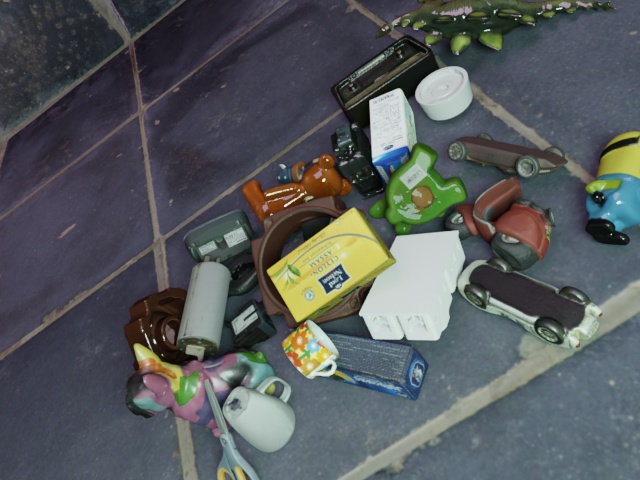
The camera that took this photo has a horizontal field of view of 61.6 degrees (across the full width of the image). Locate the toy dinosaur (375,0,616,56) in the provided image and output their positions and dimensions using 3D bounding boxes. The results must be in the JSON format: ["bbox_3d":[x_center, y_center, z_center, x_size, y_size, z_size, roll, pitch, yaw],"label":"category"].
[{"bbox_3d":[0.345,-0.469,1.127,0.472,0.104,0.199,-6,45,17],"label":"toy dinosaur"}]

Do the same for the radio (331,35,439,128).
[{"bbox_3d":[0.144,-0.359,1.221,0.230,0.073,0.131,-32,42,7],"label":"radio"}]

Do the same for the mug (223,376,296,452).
[{"bbox_3d":[-0.091,0.262,0.833,0.081,0.107,0.109,22,72,44],"label":"mug"}]

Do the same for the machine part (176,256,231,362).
[{"bbox_3d":[-0.215,0.127,1.009,0.079,0.079,0.243,-20,45,22],"label":"machine part"}]

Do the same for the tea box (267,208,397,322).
[{"bbox_3d":[0.018,0.040,0.817,0.169,0.068,0.098,-37,73,11],"label":"tea box"}]

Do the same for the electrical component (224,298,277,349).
[{"bbox_3d":[-0.115,0.146,0.995,0.119,0.047,0.075,-40,41,0],"label":"electrical component"}]

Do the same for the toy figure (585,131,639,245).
[{"bbox_3d":[0.428,-0.079,0.763,0.089,0.082,0.180,19,70,42],"label":"toy figure"}]

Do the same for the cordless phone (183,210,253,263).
[{"bbox_3d":[-0.227,-0.010,1.198,0.147,0.088,0.184,-27,12,-10],"label":"cordless phone"}]

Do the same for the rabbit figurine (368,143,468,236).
[{"bbox_3d":[0.170,-0.077,0.933,0.159,0.121,0.170,-52,-1,17],"label":"rabbit figurine"}]

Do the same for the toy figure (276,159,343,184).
[{"bbox_3d":[-0.024,-0.140,1.168,0.155,0.057,0.064,2,78,34],"label":"toy figure"}]

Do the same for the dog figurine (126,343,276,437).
[{"bbox_3d":[-0.198,0.223,0.864,0.191,0.219,0.109,-39,44,3],"label":"dog figurine"}]

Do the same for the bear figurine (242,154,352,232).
[{"bbox_3d":[-0.045,-0.101,1.099,0.196,0.120,0.132,-40,39,5],"label":"bear figurine"}]

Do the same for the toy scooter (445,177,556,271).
[{"bbox_3d":[0.293,-0.037,0.833,0.135,0.075,0.184,-45,37,-7],"label":"toy scooter"}]

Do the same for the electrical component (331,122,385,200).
[{"bbox_3d":[0.073,-0.163,1.060,0.058,0.134,0.115,-25,46,18],"label":"electrical component"}]

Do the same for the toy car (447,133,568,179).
[{"bbox_3d":[0.312,-0.139,0.908,0.089,0.053,0.202,-17,29,-36],"label":"toy car"}]

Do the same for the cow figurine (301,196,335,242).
[{"bbox_3d":[0.000,-0.003,1.003,0.068,0.098,0.167,-17,46,15],"label":"cow figurine"}]

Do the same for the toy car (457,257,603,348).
[{"bbox_3d":[0.285,0.083,0.748,0.073,0.056,0.202,-46,42,-16],"label":"toy car"}]

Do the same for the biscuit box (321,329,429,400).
[{"bbox_3d":[0.060,0.186,0.821,0.203,0.059,0.063,3,56,39],"label":"biscuit box"}]

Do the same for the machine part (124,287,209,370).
[{"bbox_3d":[-0.281,0.176,0.999,0.056,0.179,0.179,-21,44,27],"label":"machine part"}]

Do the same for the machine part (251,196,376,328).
[{"bbox_3d":[-0.005,0.039,0.906,0.202,0.087,0.201,-18,78,18],"label":"machine part"}]
